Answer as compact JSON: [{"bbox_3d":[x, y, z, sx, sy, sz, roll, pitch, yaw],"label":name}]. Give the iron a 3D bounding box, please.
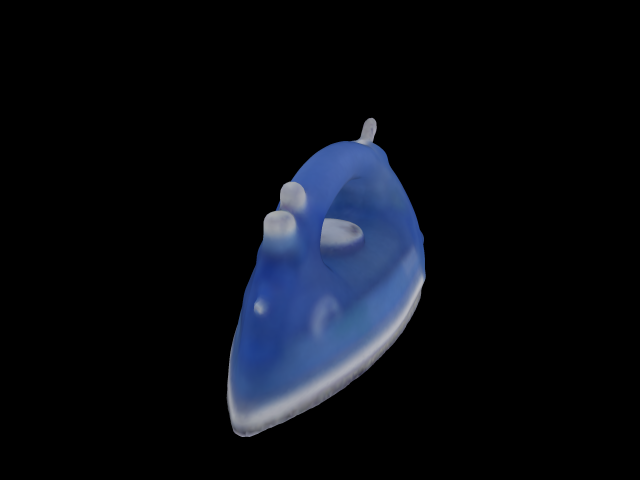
[{"bbox_3d":[0.004,0.001,0.400,0.118,0.141,0.259,7,21,19],"label":"iron"}]
